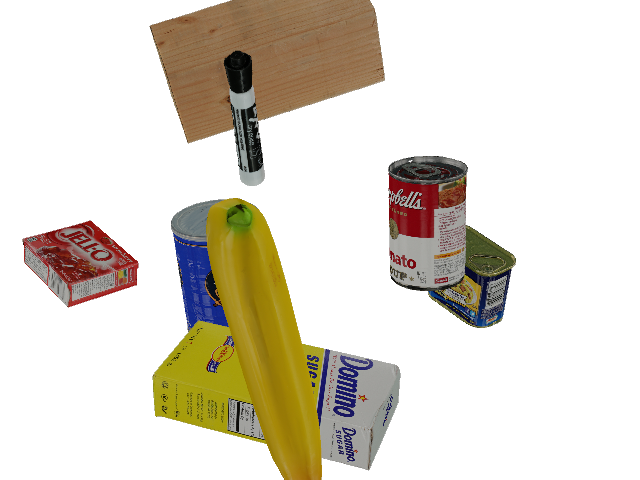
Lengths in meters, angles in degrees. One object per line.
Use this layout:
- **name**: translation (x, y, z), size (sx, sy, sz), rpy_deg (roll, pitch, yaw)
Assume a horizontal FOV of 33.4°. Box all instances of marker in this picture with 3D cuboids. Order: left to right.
- **marker**: translation (-0.053, -0.085, 0.753), size (0.020, 0.020, 0.121), rpy_deg (0, -39, 3)

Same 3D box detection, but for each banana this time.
- **banana**: translation (-0.032, 0.051, 0.579), size (0.037, 0.198, 0.069), rpy_deg (-11, 33, 5)

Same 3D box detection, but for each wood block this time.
- **wood block**: translation (-0.051, -0.184, 1.051), size (0.206, 0.091, 0.090), rpy_deg (-18, 46, -5)

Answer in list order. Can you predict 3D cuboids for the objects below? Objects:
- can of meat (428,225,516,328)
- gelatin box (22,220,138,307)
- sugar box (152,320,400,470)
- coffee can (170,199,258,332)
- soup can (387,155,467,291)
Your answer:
- **can of meat**: translation (0.174, 0.042, 1.245), size (0.057, 0.084, 0.102), rpy_deg (-21, 41, -32)
- **gelatin box**: translation (-0.223, 0.019, 0.990), size (0.073, 0.030, 0.089), rpy_deg (-18, 40, -36)
- **sugar box**: translation (-0.032, 0.117, 0.834), size (0.176, 0.048, 0.093), rpy_deg (9, 27, 15)
- **coffee can**: translation (-0.115, 0.036, 1.250), size (0.103, 0.140, 0.103), rpy_deg (-4, 25, 2)
- **soup can**: translation (0.093, -0.015, 0.928), size (0.068, 0.102, 0.068), rpy_deg (-2, 22, 1)
